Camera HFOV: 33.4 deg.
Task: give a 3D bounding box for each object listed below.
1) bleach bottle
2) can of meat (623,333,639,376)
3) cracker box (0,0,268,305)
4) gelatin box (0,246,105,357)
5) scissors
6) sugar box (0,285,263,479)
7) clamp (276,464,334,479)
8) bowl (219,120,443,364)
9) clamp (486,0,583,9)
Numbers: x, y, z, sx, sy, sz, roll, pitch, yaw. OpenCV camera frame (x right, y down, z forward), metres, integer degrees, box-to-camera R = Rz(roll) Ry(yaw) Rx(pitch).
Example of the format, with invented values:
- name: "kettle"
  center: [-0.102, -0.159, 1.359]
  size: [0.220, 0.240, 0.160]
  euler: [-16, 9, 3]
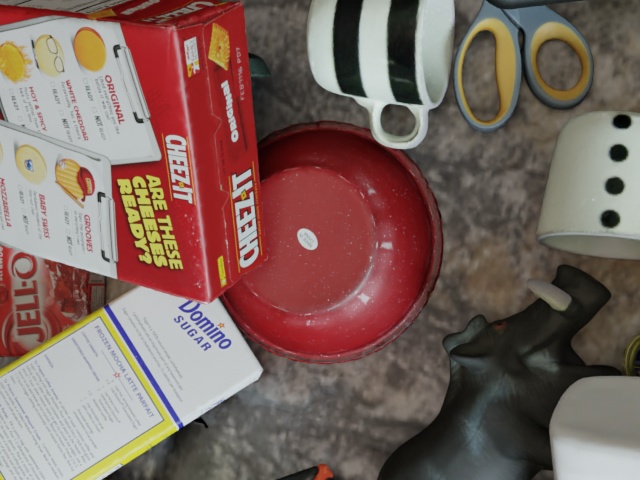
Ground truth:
- name: "bleach bottle"
  center: [0.187, 0.196, 0.579]
  size: [0.103, 0.068, 0.251]
  euler: [3, 119, 31]
- name: "can of meat"
  center: [0.225, 0.099, 0.594]
  size: [0.057, 0.084, 0.102]
  euler: [-18, 95, -20]
- name: "cracker box"
  center: [-0.140, -0.067, 0.645]
  size: [0.214, 0.072, 0.164]
  euler: [12, 121, 30]
- name: "gelatin box"
  center: [-0.186, 0.037, 0.732]
  size: [0.073, 0.030, 0.089]
  euler: [0, 88, 13]
- name: "scissors"
  center: [0.131, -0.166, 0.670]
  size: [0.096, 0.016, 0.202]
  euler: [8, 91, 7]
- name: "sugar box"
  center: [-0.134, 0.095, 0.683]
  size: [0.176, 0.048, 0.093]
  euler: [-31, 81, -14]
- name: "clamp"
  center: [-0.038, 0.217, 0.650]
  size: [0.171, 0.039, 0.120]
  euler: [-42, 71, -17]
- name: "bowl"
  center: [-0.004, 0.001, 0.680]
  size: [0.162, 0.055, 0.162]
  euler: [0, 89, 12]
- name: "clamp"
  center: [0.214, -0.177, 0.590]
  size: [0.210, 0.036, 0.165]
  euler: [22, 102, 7]
